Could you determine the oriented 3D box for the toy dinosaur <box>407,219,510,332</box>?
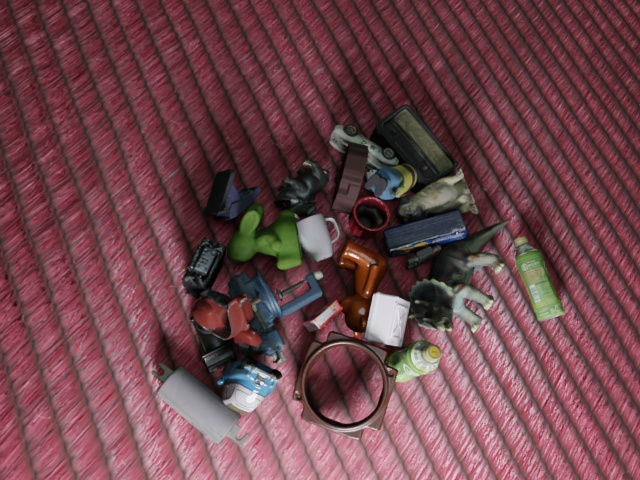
[{"bbox_3d":[0.341,0.082,1.334,0.192,0.131,0.405,22,56,7],"label":"toy dinosaur"}]

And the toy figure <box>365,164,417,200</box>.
[{"bbox_3d":[0.184,-0.145,1.343,0.180,0.089,0.082,-12,73,-59],"label":"toy figure"}]

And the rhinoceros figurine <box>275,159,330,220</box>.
[{"bbox_3d":[-0.050,-0.115,1.353,0.112,0.073,0.190,40,64,-6],"label":"rhinoceros figurine"}]

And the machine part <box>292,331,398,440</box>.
[{"bbox_3d":[0.054,0.310,1.158,0.201,0.087,0.201,18,80,10],"label":"machine part"}]

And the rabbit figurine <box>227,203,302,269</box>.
[{"bbox_3d":[-0.134,0.000,1.231,0.170,0.121,0.159,-10,104,0],"label":"rabbit figurine"}]

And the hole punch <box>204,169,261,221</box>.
[{"bbox_3d":[-0.210,-0.096,1.280,0.092,0.142,0.115,25,79,-32],"label":"hole punch"}]

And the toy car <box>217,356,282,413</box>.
[{"bbox_3d":[-0.149,0.304,1.108,0.109,0.162,0.103,31,64,-16],"label":"toy car"}]

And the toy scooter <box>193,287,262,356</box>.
[{"bbox_3d":[-0.192,0.150,1.111,0.184,0.135,0.075,26,39,27],"label":"toy scooter"}]

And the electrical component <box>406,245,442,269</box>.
[{"bbox_3d":[0.260,0.042,1.348,0.094,0.063,0.021,-26,67,-6],"label":"electrical component"}]

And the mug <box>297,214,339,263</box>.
[{"bbox_3d":[-0.003,-0.004,1.316,0.109,0.081,0.107,-18,84,-24],"label":"mug"}]

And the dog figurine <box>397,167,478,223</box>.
[{"bbox_3d":[0.304,-0.097,1.417,0.191,0.172,0.121,-23,64,16],"label":"dog figurine"}]

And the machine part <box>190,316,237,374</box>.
[{"bbox_3d":[-0.244,0.220,1.192,0.084,0.039,0.139,-23,76,-14],"label":"machine part"}]

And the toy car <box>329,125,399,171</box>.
[{"bbox_3d":[0.118,-0.237,1.431,0.202,0.073,0.056,32,62,2],"label":"toy car"}]

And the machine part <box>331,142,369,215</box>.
[{"bbox_3d":[0.072,-0.154,1.340,0.056,0.179,0.179,15,66,-4],"label":"machine part"}]

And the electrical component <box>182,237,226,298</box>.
[{"bbox_3d":[-0.258,0.063,1.199,0.058,0.134,0.115,22,68,-3],"label":"electrical component"}]

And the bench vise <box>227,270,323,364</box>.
[{"bbox_3d":[-0.089,0.151,1.206,0.241,0.128,0.224,-28,73,-12],"label":"bench vise"}]

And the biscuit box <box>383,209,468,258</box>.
[{"bbox_3d":[0.264,-0.015,1.348,0.203,0.059,0.063,-15,67,5],"label":"biscuit box"}]

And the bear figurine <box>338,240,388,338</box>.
[{"bbox_3d":[0.083,0.120,1.262,0.132,0.120,0.196,22,73,4],"label":"bear figurine"}]

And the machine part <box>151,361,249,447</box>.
[{"bbox_3d":[-0.252,0.344,1.119,0.243,0.079,0.079,39,66,4],"label":"machine part"}]

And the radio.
[{"bbox_3d":[0.251,-0.244,1.462,0.131,0.073,0.229,-34,78,-22],"label":"radio"}]
